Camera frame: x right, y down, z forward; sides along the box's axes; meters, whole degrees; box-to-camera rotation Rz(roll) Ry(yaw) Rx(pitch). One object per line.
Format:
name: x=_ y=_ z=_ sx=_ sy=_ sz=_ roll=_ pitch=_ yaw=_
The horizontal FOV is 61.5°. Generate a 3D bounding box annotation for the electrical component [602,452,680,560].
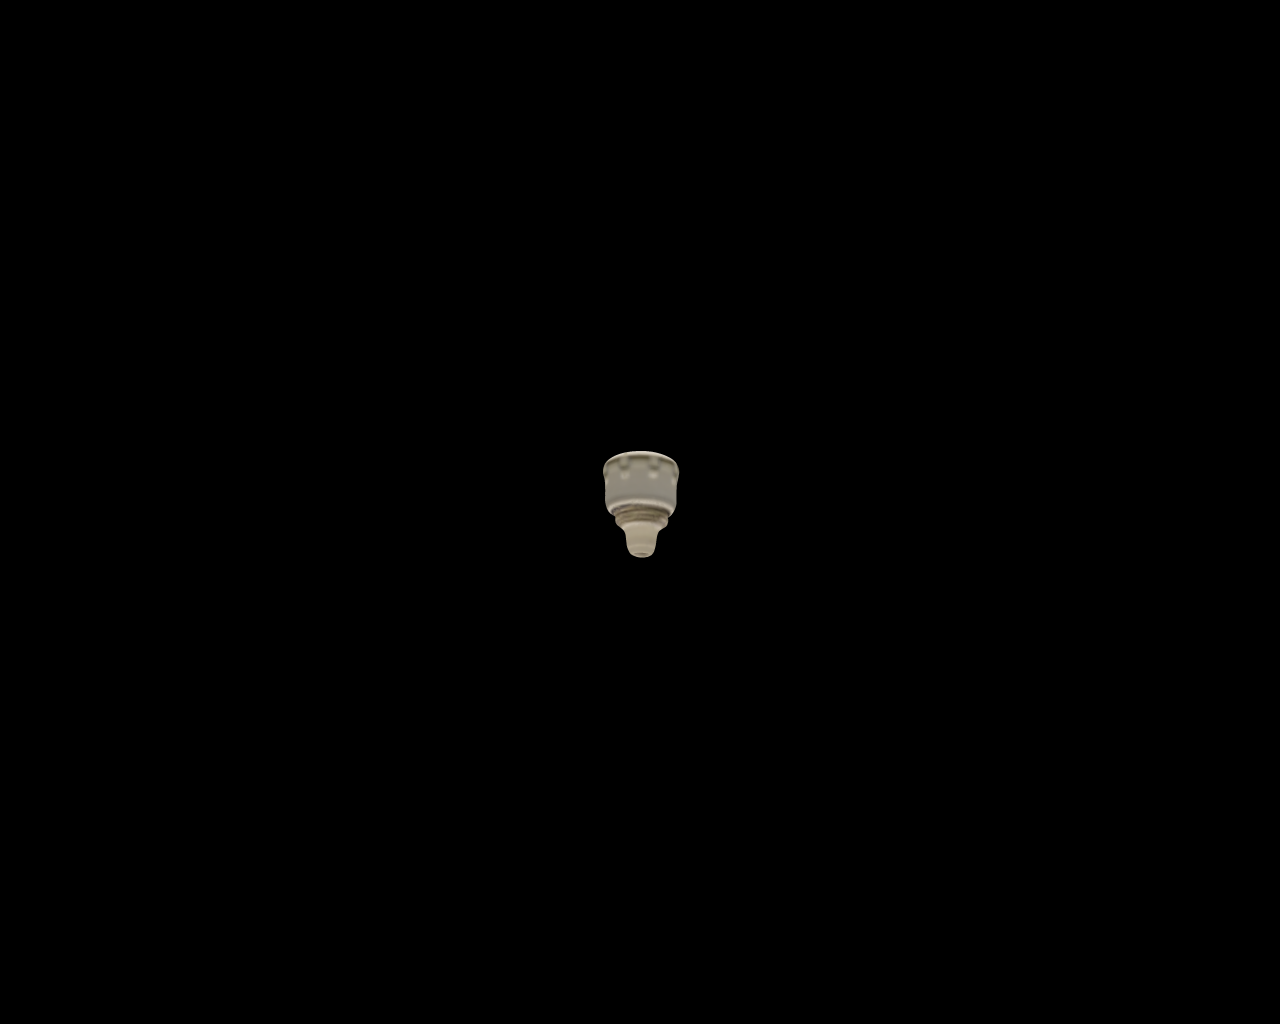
electrical component: x=0.001 y=-0.003 z=0.650 sx=0.048 sy=0.062 sz=0.048 roll=0 pitch=-18 yaw=0
